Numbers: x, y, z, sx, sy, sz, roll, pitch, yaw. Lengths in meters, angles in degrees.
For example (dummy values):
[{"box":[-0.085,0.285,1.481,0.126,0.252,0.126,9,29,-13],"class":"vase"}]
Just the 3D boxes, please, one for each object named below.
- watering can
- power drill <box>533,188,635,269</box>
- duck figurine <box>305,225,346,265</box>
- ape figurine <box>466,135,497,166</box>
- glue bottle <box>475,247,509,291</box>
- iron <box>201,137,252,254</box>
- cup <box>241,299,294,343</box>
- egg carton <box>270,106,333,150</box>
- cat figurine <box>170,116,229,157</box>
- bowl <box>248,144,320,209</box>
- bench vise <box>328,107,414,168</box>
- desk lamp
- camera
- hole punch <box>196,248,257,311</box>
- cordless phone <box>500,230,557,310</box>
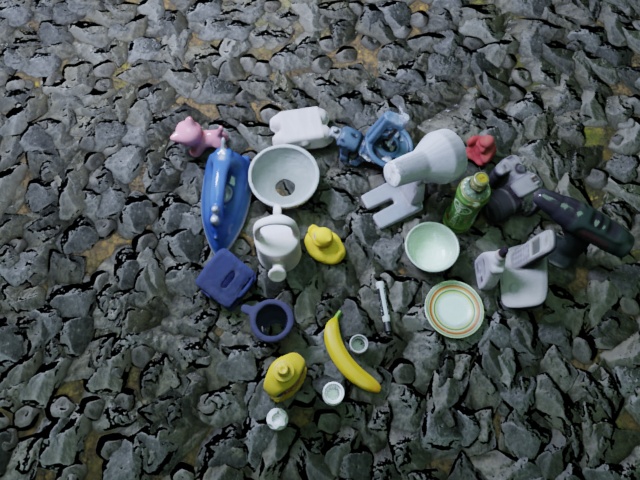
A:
[{"box":[-0.090,0.003,1.238,0.101,0.194,0.172,-22,71,-9],"class":"watering can"},{"box":[0.542,-0.016,1.246,0.229,0.208,0.076,24,71,8],"class":"power drill"},{"box":[0.012,0.005,1.296,0.104,0.086,0.077,38,73,13],"class":"duck figurine"},{"box":[0.395,-0.225,1.386,0.076,0.092,0.078,-4,69,-2],"class":"ape figurine"},{"box":[0.375,0.051,1.237,0.037,0.173,0.078,-2,69,-1],"class":"glue bottle"},{"box":[-0.223,-0.098,1.303,0.118,0.141,0.258,3,69,1],"class":"iron"},{"box":[-0.112,0.176,1.224,0.117,0.095,0.092,22,70,8],"class":"cup"},{"box":[-0.045,-0.268,1.409,0.150,0.069,0.107,-10,70,-5],"class":"egg carton"},{"box":[-0.289,-0.253,1.373,0.128,0.118,0.067,-5,69,-2],"class":"cat figurine"},{"box":[-0.083,-0.138,1.356,0.167,0.075,0.167,0,69,-1],"class":"bowl"},{"box":[0.125,-0.226,1.315,0.207,0.220,0.121,-2,69,-1],"class":"bench vise"},{"box":[0.210,-0.138,1.285,0.203,0.213,0.118,-28,72,-11],"class":"desk lamp"},{"box":[0.439,-0.113,1.339,0.137,0.101,0.143,-29,72,-11],"class":"camera"},{"box":[-0.203,0.087,1.259,0.101,0.091,0.109,32,72,11],"class":"hole punch"},{"box":[0.455,0.064,1.227,0.094,0.185,0.147,3,69,1],"class":"cordless phone"}]
